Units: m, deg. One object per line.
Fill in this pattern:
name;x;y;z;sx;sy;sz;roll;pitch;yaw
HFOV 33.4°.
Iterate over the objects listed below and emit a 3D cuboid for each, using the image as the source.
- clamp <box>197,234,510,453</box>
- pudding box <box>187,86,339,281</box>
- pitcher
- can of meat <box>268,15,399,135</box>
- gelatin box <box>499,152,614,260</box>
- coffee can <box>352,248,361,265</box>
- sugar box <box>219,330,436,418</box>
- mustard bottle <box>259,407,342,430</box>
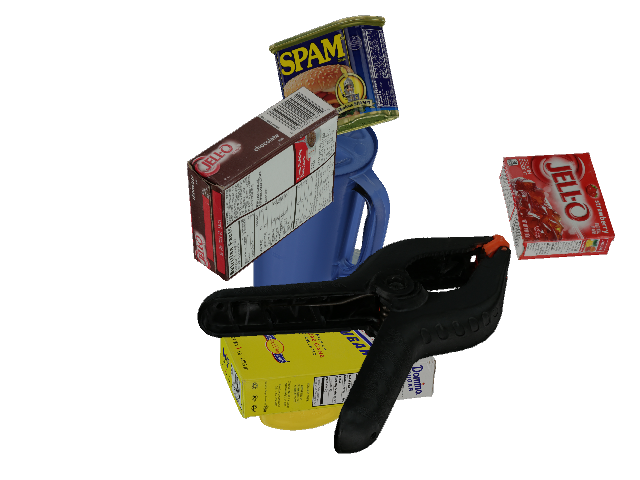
clamp;0.038;0.043;0.531;0.171;0.039;0.120;-18;45;-24
pudding box;-0.037;-0.038;0.723;0.039;0.090;0.113;37;55;27
pitcher;-0.008;-0.016;1.188;0.145;0.243;0.149;3;41;-4
can of meat;0.012;-0.134;0.899;0.102;0.084;0.057;-11;-1;38
gelatin box;0.189;-0.029;0.860;0.073;0.089;0.030;-3;-36;-3
coffee can;0.022;0.091;1.524;0.103;0.140;0.103;0;20;0
sugar box;0.005;0.109;0.956;0.176;0.048;0.093;-7;27;-15
mustard bottle;-0.036;0.143;1.260;0.096;0.058;0.192;-7;30;-8
